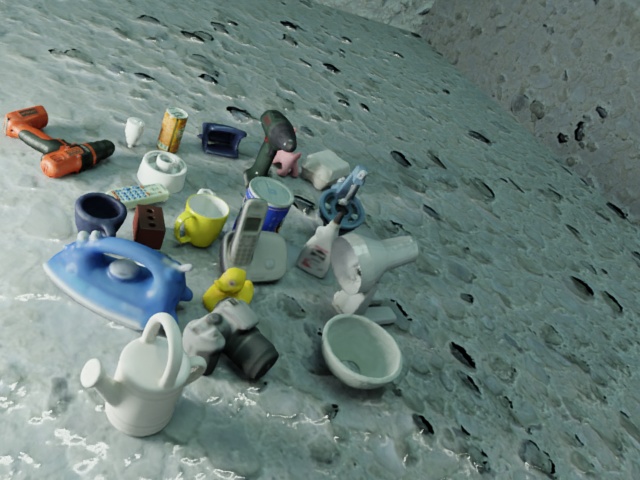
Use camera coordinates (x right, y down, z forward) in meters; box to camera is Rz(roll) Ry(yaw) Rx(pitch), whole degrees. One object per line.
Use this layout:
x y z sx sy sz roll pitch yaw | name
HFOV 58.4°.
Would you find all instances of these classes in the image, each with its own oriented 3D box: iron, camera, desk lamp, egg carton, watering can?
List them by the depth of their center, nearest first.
-0.243 0.188 0.816 0.100 0.194 0.173 41 35 18 | watering can
-0.341 0.050 0.980 0.258 0.141 0.118 23 34 -7 | iron
-0.145 0.176 0.989 0.136 0.100 0.143 39 35 17 | camera
0.103 0.077 1.198 0.204 0.213 0.117 -1 43 -37 | desk lamp
0.016 -0.203 1.643 0.107 0.069 0.151 39 35 17 | egg carton

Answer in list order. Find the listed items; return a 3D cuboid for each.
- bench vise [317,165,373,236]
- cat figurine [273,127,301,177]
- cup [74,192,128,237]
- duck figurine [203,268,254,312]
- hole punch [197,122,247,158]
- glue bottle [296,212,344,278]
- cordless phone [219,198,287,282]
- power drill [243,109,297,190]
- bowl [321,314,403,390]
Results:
0.052 -0.113 1.411 0.122 0.219 0.207 10 37 -26 | bench vise
-0.092 -0.256 1.591 0.067 0.117 0.127 -5 46 -40 | cat figurine
-0.409 -0.018 1.065 0.092 0.095 0.117 -5 45 -40 | cup
-0.167 0.090 1.102 0.105 0.086 0.077 -12 50 -44 | duck figurine
-0.261 -0.284 1.531 0.109 0.091 0.101 6 39 -30 | hole punch
0.012 0.005 1.266 0.078 0.173 0.037 25 33 -4 | glue bottle
-0.120 -0.003 1.170 0.148 0.185 0.094 0 42 -36 | cordless phone
-0.122 -0.218 1.436 0.076 0.208 0.229 10 37 -25 | power drill
0.069 0.226 1.099 0.168 0.074 0.167 19 34 -13 | bowl
